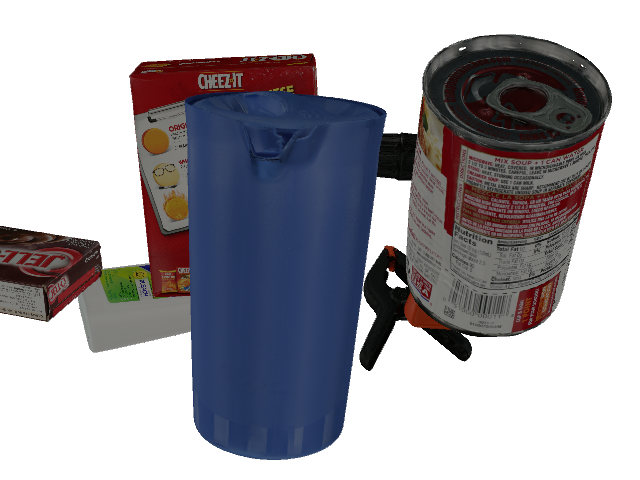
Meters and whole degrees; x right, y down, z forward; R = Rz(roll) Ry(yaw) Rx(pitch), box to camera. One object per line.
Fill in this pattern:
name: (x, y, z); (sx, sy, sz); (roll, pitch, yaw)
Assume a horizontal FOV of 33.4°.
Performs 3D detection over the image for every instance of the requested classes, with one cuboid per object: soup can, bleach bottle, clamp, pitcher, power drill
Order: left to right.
bleach bottle: (-0.141, 0.057, 1.194); (0.250, 0.068, 0.103); (-11, 36, -15)
pitcher: (-0.028, 0.018, 0.744); (0.148, 0.243, 0.145); (-9, 20, -40)
clamp: (0.102, 0.075, 1.183); (0.120, 0.171, 0.039); (5, -43, -5)
power drill: (0.123, -0.010, 0.982); (0.184, 0.188, 0.057); (4, 26, 1)
soup can: (0.070, -0.019, 0.418); (0.068, 0.102, 0.068); (0, 44, 0)

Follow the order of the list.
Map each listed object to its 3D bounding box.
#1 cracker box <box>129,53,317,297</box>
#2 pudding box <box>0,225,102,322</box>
cracker box: (-0.080, -0.059, 0.984); (0.164, 0.214, 0.072); (-3, 21, 0)
pudding box: (-0.254, 0.025, 0.893); (0.114, 0.039, 0.090); (7, 24, 17)
